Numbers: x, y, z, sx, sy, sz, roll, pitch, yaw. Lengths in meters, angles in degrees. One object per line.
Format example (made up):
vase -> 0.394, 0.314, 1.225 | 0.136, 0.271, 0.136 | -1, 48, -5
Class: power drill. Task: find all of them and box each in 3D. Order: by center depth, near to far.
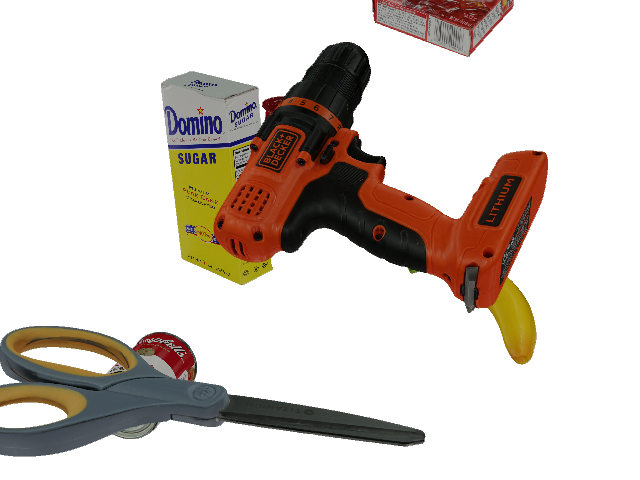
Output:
power drill -> 0.047, -0.044, 0.693 | 0.188, 0.184, 0.057 | 18, -29, 20

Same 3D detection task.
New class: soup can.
soup can -> -0.165, 0.136, 1.005 | 0.068, 0.068, 0.102 | 0, 16, 13

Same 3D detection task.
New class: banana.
banana -> 0.174, 0.062, 1.115 | 0.069, 0.037, 0.198 | -37, 39, -10

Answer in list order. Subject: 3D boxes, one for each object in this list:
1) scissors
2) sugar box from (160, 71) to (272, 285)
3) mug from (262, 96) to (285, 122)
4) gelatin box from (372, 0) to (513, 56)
scissors -> -0.066, 0.077, 0.455 | 0.202, 0.016, 0.096 | 14, 29, 24
sugar box -> -0.093, -0.056, 0.957 | 0.093, 0.176, 0.048 | 19, 35, 42
mug -> -0.023, -0.125, 1.299 | 0.093, 0.081, 0.117 | 17, 25, 20
gelatin box -> 0.096, -0.187, 0.833 | 0.089, 0.030, 0.073 | 26, 54, 24
